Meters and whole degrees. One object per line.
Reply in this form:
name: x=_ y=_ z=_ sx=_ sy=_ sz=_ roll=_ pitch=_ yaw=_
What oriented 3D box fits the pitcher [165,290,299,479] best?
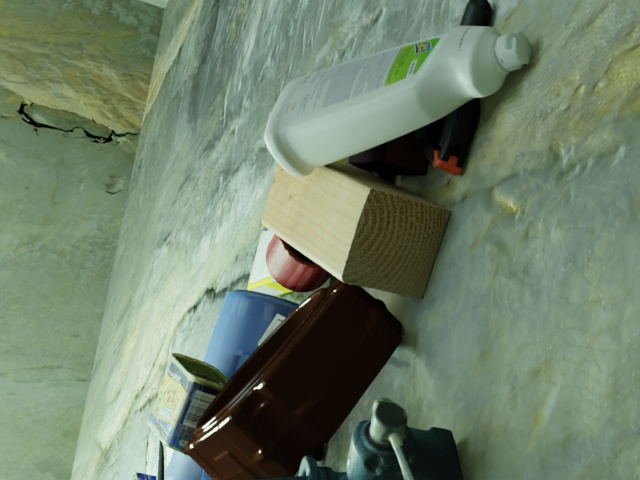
pitcher: x=-0.089 y=0.184 z=1.248 sx=0.149 sy=0.144 sz=0.243 roll=1 pitch=72 yaw=50

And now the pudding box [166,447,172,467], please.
pudding box: x=-0.165 y=0.243 z=1.382 sx=0.090 sy=0.039 sz=0.113 roll=-32 pitch=56 yaw=46

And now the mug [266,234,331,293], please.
mug: x=-0.008 y=0.002 z=1.232 sx=0.117 sy=0.093 sz=0.082 roll=-49 pitch=-4 yaw=-32

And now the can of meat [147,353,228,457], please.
can of meat: x=-0.141 y=0.179 z=1.156 sx=0.102 sy=0.057 sz=0.084 roll=24 pitch=92 yaw=65

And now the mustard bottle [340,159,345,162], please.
mustard bottle: x=0.008 y=-0.117 z=1.309 sx=0.191 sy=0.058 sz=0.096 roll=-96 pitch=24 yaw=-49

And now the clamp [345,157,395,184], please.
clamp: x=0.058 y=-0.099 z=1.169 sx=0.165 sy=0.036 sz=0.210 roll=-35 pitch=47 yaw=56

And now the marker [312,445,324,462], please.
marker: x=0.006 y=0.179 z=1.132 sx=0.020 sy=0.020 sz=0.121 roll=-172 pitch=96 yaw=-73

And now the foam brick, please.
foam brick: x=0.072 y=-0.096 z=1.079 sx=0.078 sy=0.051 sz=0.053 roll=4 pitch=79 yaw=64

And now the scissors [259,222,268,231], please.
scissors: x=-0.036 y=-0.090 z=1.423 sx=0.096 sy=0.016 sz=0.201 roll=-44 pitch=20 yaw=52

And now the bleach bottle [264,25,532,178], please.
bleach bottle: x=0.071 y=-0.131 z=0.959 sx=0.251 sy=0.068 sz=0.102 roll=-13 pitch=43 yaw=38

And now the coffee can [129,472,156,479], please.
coffee can: x=-0.181 y=0.361 z=1.367 sx=0.103 sy=0.140 sz=0.103 roll=-166 pitch=90 yaw=-73

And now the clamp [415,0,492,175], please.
clamp: x=0.114 y=-0.136 z=1.014 sx=0.120 sy=0.039 sz=0.171 roll=-33 pitch=43 yaw=60

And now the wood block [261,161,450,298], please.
wood block: x=0.028 y=-0.022 z=1.051 sx=0.206 sy=0.090 sz=0.090 roll=33 pitch=107 yaw=61

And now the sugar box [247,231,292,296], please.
sugar box: x=-0.039 y=0.018 z=1.369 sx=0.176 sy=0.048 sz=0.093 roll=-18 pitch=56 yaw=67
